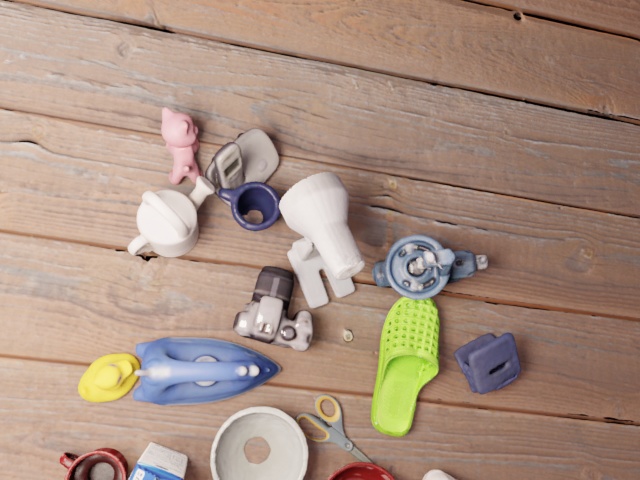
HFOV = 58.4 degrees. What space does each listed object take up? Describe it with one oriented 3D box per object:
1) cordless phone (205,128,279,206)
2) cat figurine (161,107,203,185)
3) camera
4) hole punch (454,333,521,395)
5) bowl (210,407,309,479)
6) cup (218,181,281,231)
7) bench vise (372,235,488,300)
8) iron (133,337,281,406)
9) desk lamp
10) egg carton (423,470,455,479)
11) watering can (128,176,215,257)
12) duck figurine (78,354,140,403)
[{"bbox_3d":[-0.138,-0.148,1.037,0.094,0.185,0.148,41,74,-1],"label":"cordless phone"},{"bbox_3d":[-0.254,-0.176,1.055,0.067,0.117,0.128,-9,81,-13],"label":"cat figurine"},{"bbox_3d":[-0.074,0.122,1.039,0.143,0.100,0.137,15,76,-8],"label":"camera"},{"bbox_3d":[0.333,0.238,1.103,0.109,0.091,0.101,-25,84,-15],"label":"hole punch"},{"bbox_3d":[-0.107,0.373,0.996,0.167,0.074,0.167,2,78,-11],"label":"bowl"},{"bbox_3d":[-0.134,-0.058,1.067,0.118,0.095,0.092,21,75,-6],"label":"cup"},{"bbox_3d":[0.216,0.033,1.054,0.208,0.219,0.121,-23,84,-14],"label":"bench vise"},{"bbox_3d":[-0.187,0.222,0.976,0.258,0.141,0.119,0,79,-11],"label":"iron"},{"bbox_3d":[0.009,0.004,1.021,0.118,0.213,0.203,-22,84,-14],"label":"desk lamp"},{"bbox_3d":[0.241,0.494,1.044,0.150,0.069,0.107,29,75,-4],"label":"egg carton"},{"bbox_3d":[-0.258,-0.042,0.987,0.101,0.194,0.173,25,75,-5],"label":"watering can"},{"bbox_3d":[-0.359,0.234,0.968,0.105,0.086,0.077,-28,85,-15],"label":"duck figurine"}]
